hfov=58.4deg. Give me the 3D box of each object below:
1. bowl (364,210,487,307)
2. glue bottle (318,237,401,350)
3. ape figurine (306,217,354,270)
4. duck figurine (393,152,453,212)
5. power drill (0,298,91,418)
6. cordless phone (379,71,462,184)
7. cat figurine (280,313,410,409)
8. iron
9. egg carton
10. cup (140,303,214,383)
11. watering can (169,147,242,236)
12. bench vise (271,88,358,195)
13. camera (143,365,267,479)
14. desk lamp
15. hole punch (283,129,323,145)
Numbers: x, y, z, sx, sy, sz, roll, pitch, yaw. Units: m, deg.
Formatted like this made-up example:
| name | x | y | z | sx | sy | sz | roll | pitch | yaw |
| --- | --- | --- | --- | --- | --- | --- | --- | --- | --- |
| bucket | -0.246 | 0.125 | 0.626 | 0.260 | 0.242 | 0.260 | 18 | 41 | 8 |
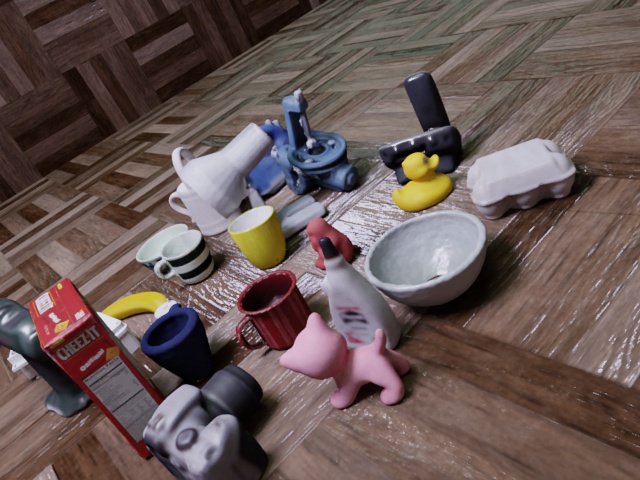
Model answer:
| name | x | y | z | sx | sy | sz | roll | pitch | yaw |
| --- | --- | --- | --- | --- | --- | --- | --- | --- | --- |
| bowl | 0.148 | 0.036 | 0.762 | 0.167 | 0.075 | 0.167 | -21 | 29 | 12 |
| glue bottle | 0.037 | 0.065 | 0.704 | 0.078 | 0.173 | 0.037 | -8 | 34 | 32 |
| ape figurine | 0.008 | 0.003 | 0.919 | 0.076 | 0.092 | 0.078 | -19 | 29 | 15 |
| duck figurine | 0.165 | -0.104 | 0.970 | 0.104 | 0.086 | 0.077 | -28 | 28 | -2 |
| power drill | -0.451 | 0.177 | 0.900 | 0.228 | 0.209 | 0.076 | -1 | 38 | 40 |
| cordless phone | 0.167 | -0.207 | 1.034 | 0.147 | 0.185 | 0.094 | -16 | 30 | 20 |
| cat figurine | 0.025 | 0.133 | 0.660 | 0.127 | 0.118 | 0.067 | -15 | 31 | 22 |
| iron | -0.130 | -0.203 | 1.332 | 0.118 | 0.142 | 0.259 | 1 | 39 | 42 |
| egg carton | 0.297 | -0.093 | 0.855 | 0.150 | 0.069 | 0.107 | -19 | 29 | 14 |
| cup | -0.199 | 0.154 | 0.842 | 0.091 | 0.095 | 0.117 | -25 | 28 | 4 |
| watering can | -0.250 | -0.117 | 1.235 | 0.173 | 0.194 | 0.100 | -30 | 28 | -4 |
| bench vise | -0.044 | -0.189 | 1.150 | 0.206 | 0.220 | 0.122 | -7 | 34 | 34 |
| camera | -0.124 | 0.212 | 0.674 | 0.142 | 0.101 | 0.137 | 3 | 40 | 43 |
| desk lamp | -0.128 | -0.096 | 1.073 | 0.203 | 0.214 | 0.117 | -32 | 28 | -9 |
| hole punch | -0.017 | -0.210 | 1.299 | 0.100 | 0.091 | 0.109 | -8 | 33 | 31 |
